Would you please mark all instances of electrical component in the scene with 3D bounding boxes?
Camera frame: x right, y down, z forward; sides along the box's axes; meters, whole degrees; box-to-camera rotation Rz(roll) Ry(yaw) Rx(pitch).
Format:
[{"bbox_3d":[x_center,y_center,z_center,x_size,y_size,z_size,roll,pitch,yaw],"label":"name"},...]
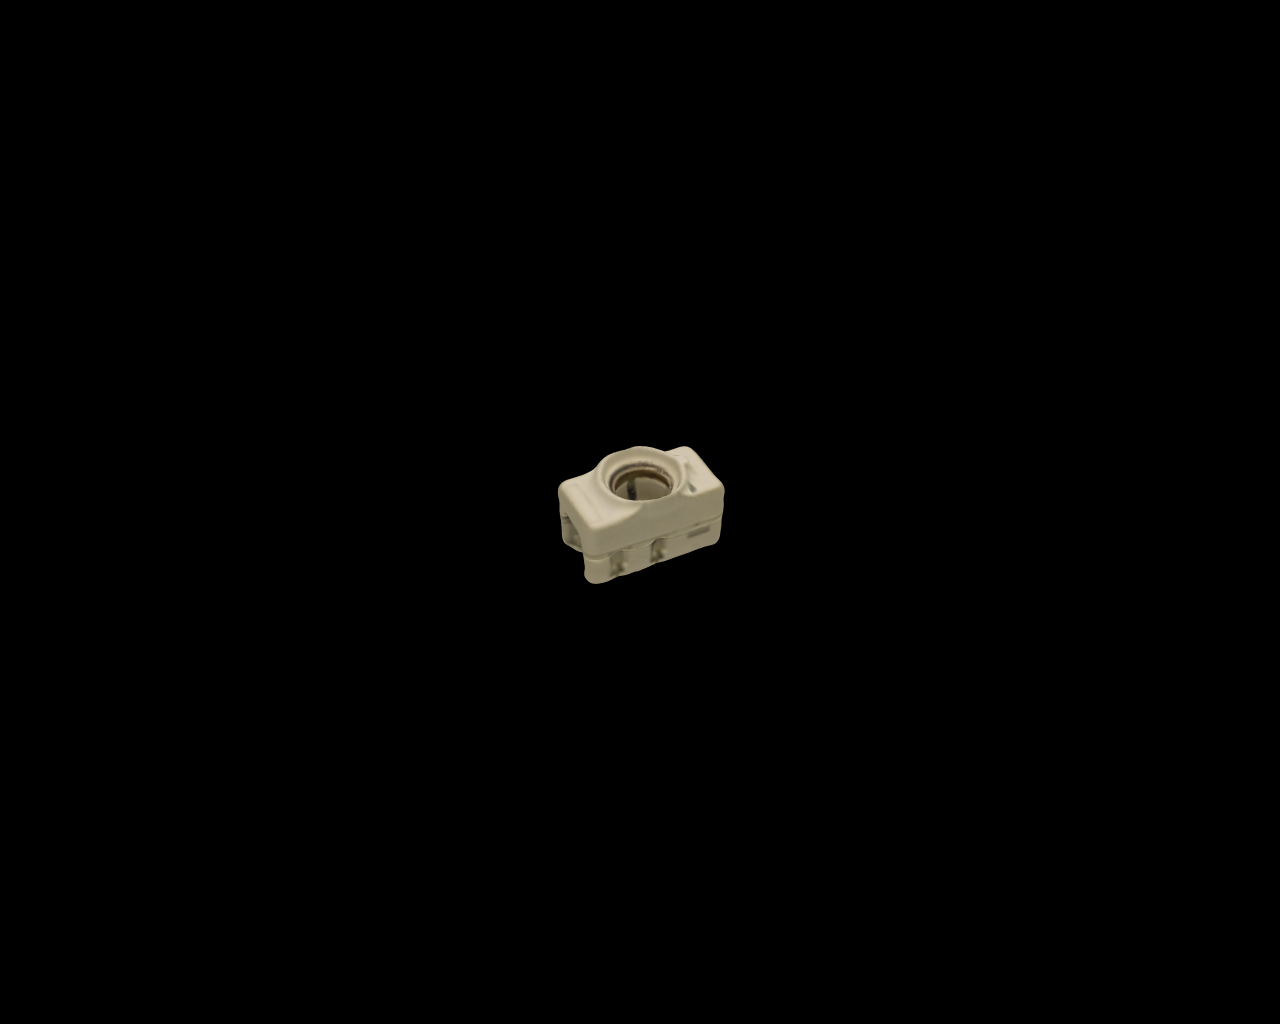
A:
[{"bbox_3d":[0.001,-0.003,0.650,0.090,0.055,0.050,-18,44,-19],"label":"electrical component"}]
